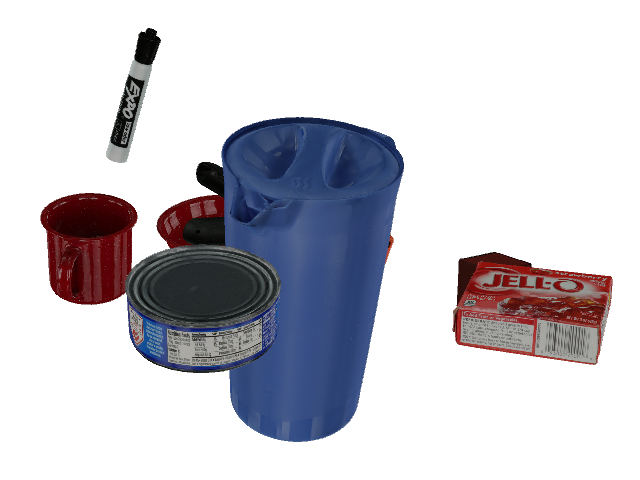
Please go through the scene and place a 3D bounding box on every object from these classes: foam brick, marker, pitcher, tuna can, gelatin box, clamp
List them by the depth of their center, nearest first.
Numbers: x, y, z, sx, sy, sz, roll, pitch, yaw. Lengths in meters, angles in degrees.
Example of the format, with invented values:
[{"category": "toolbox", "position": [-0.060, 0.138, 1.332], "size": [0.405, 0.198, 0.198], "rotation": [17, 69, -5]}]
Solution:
[{"category": "tuna can", "position": [-0.065, 0.037, 0.596], "size": [0.086, 0.034, 0.086], "rotation": [2, 29, -1]}, {"category": "gelatin box", "position": [0.135, 0.043, 0.674], "size": [0.089, 0.030, 0.073], "rotation": [7, 24, 19]}, {"category": "pitcher", "position": [-0.007, 0.031, 0.842], "size": [0.149, 0.243, 0.145], "rotation": [-2, 33, -11]}, {"category": "marker", "position": [-0.159, -0.123, 0.909], "size": [0.020, 0.121, 0.020], "rotation": [17, 25, -9]}, {"category": "clamp", "position": [-0.034, -0.012, 1.027], "size": [0.210, 0.036, 0.164], "rotation": [18, 24, -2]}, {"category": "foam brick", "position": [0.169, 0.056, 1.048], "size": [0.051, 0.078, 0.053], "rotation": [-11, 19, -34]}]

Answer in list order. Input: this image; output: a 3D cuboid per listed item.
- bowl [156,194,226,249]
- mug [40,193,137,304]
[{"category": "bowl", "position": [-0.122, 0.000, 1.327], "size": [0.162, 0.055, 0.162], "rotation": [1, 27, -1]}, {"category": "mug", "position": [-0.230, 0.016, 1.050], "size": [0.093, 0.081, 0.117], "rotation": [8, 31, 4]}]
